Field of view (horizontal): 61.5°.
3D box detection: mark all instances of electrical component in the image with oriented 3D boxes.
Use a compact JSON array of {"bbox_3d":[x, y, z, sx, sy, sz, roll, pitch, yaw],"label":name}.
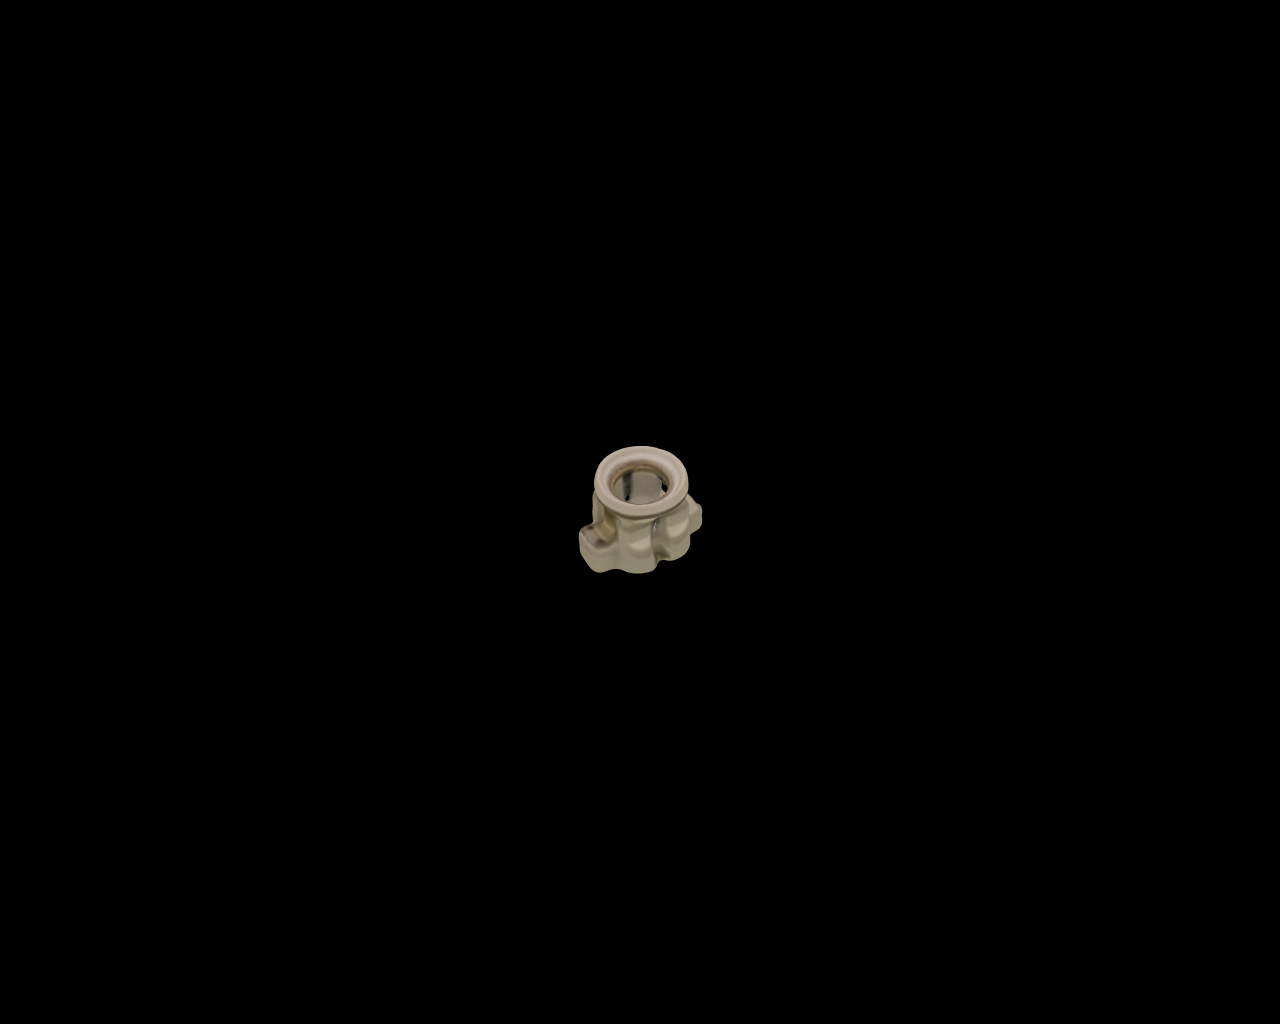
[{"bbox_3d":[0.001,-0.003,0.650,0.078,0.056,0.058,-22,49,-21],"label":"electrical component"}]
